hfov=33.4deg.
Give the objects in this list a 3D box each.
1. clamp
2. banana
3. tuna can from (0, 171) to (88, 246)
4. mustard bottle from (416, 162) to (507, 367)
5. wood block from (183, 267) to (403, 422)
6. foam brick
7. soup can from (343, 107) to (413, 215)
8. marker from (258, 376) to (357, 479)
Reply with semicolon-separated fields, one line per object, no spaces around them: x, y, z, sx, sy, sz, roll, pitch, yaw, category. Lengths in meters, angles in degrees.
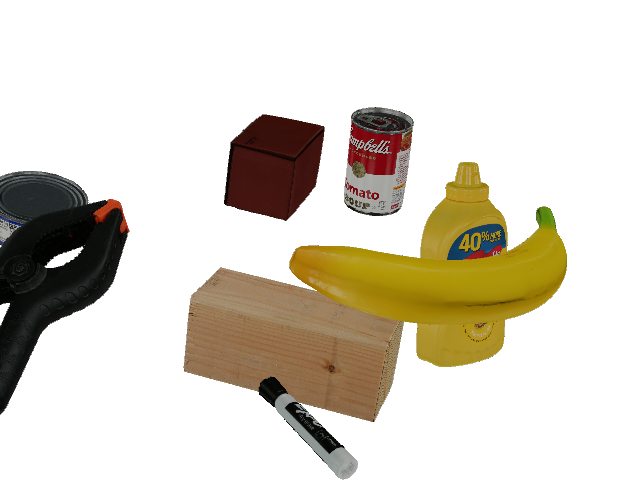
-0.199;0.029;0.682;0.120;0.039;0.171;28;53;18;clamp
0.078;0.020;0.617;0.197;0.037;0.070;-7;37;-33;banana
-0.245;-0.024;0.921;0.086;0.034;0.086;10;31;-6;tuna can
0.138;0.020;1.026;0.096;0.192;0.058;-10;17;-35;mustard bottle
-0.027;0.106;1.105;0.206;0.091;0.090;14;23;12;wood block
-0.035;-0.058;0.812;0.053;0.051;0.078;14;26;12;foam brick
0.062;-0.087;1.172;0.068;0.102;0.068;4;29;-2;soup can
-0.013;0.143;0.834;0.020;0.020;0.121;0;26;-38;marker
